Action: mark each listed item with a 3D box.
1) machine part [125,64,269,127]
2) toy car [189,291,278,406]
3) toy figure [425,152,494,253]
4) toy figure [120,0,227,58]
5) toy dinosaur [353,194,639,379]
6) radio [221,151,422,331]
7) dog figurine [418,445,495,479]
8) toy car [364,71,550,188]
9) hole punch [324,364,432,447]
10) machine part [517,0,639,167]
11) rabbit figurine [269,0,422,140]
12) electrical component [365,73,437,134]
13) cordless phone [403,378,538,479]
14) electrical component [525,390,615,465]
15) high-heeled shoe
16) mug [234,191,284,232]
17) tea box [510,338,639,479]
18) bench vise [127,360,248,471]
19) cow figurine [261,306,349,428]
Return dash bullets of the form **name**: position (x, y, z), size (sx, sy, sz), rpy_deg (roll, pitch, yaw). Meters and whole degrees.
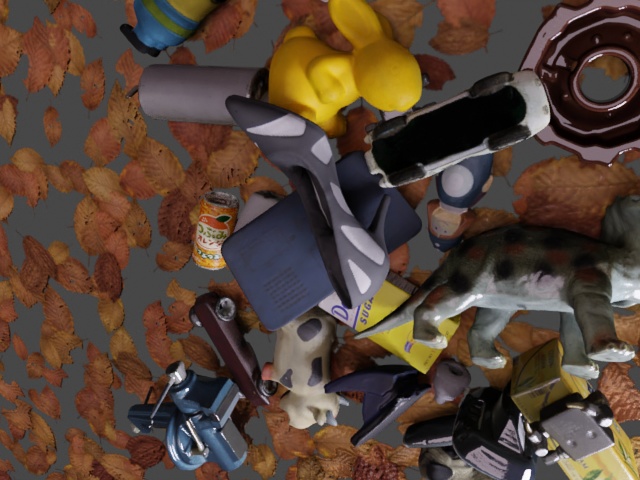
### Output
- **machine part**: position (-0.149, -0.192, 0.711), size (0.243, 0.079, 0.079), rpy_deg (8, 111, 20)
- **toy car**: position (-0.133, 0.171, 0.846), size (0.089, 0.053, 0.202), rpy_deg (-23, 100, 42)
- **toy figure**: position (0.163, -0.051, 0.650), size (0.064, 0.058, 0.154), rpy_deg (43, 129, 47)
- **toy figure**: position (-0.172, -0.306, 0.678), size (0.089, 0.082, 0.180), rpy_deg (42, 113, -12)
- **toy dinosaur**: position (0.230, 0.045, 0.611), size (0.405, 0.192, 0.131), rpy_deg (2, 151, 29)
- **radio**: position (-0.001, -0.002, 0.673), size (0.229, 0.073, 0.131), rpy_deg (-35, 90, 1)
- **dog figurine**: position (0.213, 0.370, 0.719), size (0.191, 0.172, 0.121), rpy_deg (29, 106, 2)
- **toy car**: position (0.141, -0.116, 0.582), size (0.202, 0.056, 0.073), rpy_deg (-19, 91, 29)
- **hole punch**: position (0.080, 0.206, 0.737), size (0.116, 0.142, 0.092), rpy_deg (-42, 64, 15)
- **machine part**: position (0.293, -0.167, 0.556), size (0.180, 0.056, 0.179), rpy_deg (8, 112, 20)
- **rabbit figurine**: position (0.038, -0.190, 0.617), size (0.173, 0.122, 0.162), rpy_deg (9, 92, 33)
- **electrical component**: position (0.094, -0.162, 0.655), size (0.094, 0.021, 0.063), rpy_deg (-16, 102, 26)
- **cordless phone**: position (0.182, 0.256, 0.699), size (0.184, 0.146, 0.088), rpy_deg (-21, 94, 26)
- **electrical component**: position (0.276, 0.208, 0.592), size (0.102, 0.045, 0.078), rpy_deg (-34, 92, 28)
- **high-heeled shoe**: position (-0.020, -0.036, 0.579), size (0.248, 0.145, 0.086), rpy_deg (31, 161, -18)
- **mug**: position (-0.069, -0.009, 0.744), size (0.110, 0.081, 0.107), rpy_deg (18, 106, 19)
- **tea box**: position (0.312, 0.221, 0.663), size (0.068, 0.098, 0.169), rpy_deg (-36, 94, 28)
- **bench vise**: position (-0.231, 0.289, 0.875), size (0.241, 0.129, 0.223), rpy_deg (-9, 131, 29)
- **cow figurine**: position (-0.017, 0.190, 0.793), size (0.127, 0.085, 0.194), rpy_deg (14, 109, 19)
